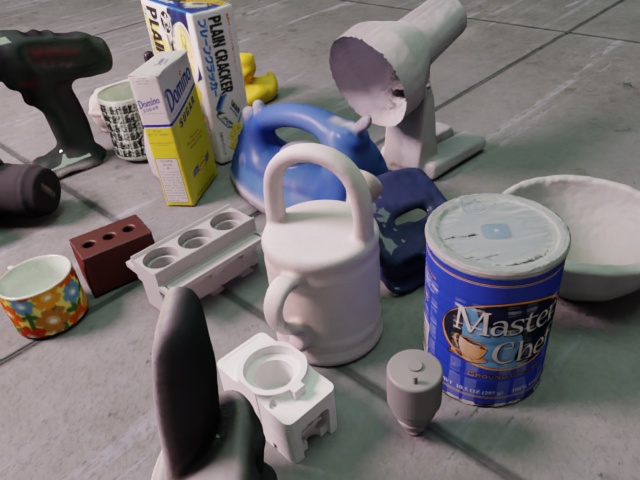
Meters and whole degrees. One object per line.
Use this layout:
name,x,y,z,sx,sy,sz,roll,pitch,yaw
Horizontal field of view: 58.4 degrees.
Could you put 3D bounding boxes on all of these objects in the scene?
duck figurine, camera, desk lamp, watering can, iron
duck figurine,-0.127,-0.287,1.009,0.105,0.086,0.077,-20,38,-19
camera,-0.413,-0.061,0.717,0.136,0.101,0.143,1,36,9
desk lamp,0.118,-0.190,0.731,0.204,0.214,0.117,-31,43,-31
watering can,0.002,0.001,0.495,0.101,0.194,0.173,0,36,7
iron,-0.030,-0.107,0.696,0.257,0.142,0.119,21,43,32

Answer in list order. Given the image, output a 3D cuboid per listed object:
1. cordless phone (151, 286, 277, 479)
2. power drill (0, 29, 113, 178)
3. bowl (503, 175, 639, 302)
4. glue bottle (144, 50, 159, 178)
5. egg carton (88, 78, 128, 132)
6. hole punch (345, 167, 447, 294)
cordless phone,-0.081,0.132,0.330,0.094,0.185,0.147,-7,35,-2
power drill,-0.396,-0.195,0.810,0.230,0.209,0.075,-29,42,-30
bowl,0.250,0.007,0.557,0.167,0.075,0.167,-3,35,3
glue bottle,-0.212,-0.172,0.784,0.037,0.173,0.078,26,46,36
egg carton,-0.306,-0.229,0.965,0.151,0.069,0.107,-33,44,-33
hole punch,0.091,-0.014,0.593,0.109,0.091,0.100,-24,39,-24
